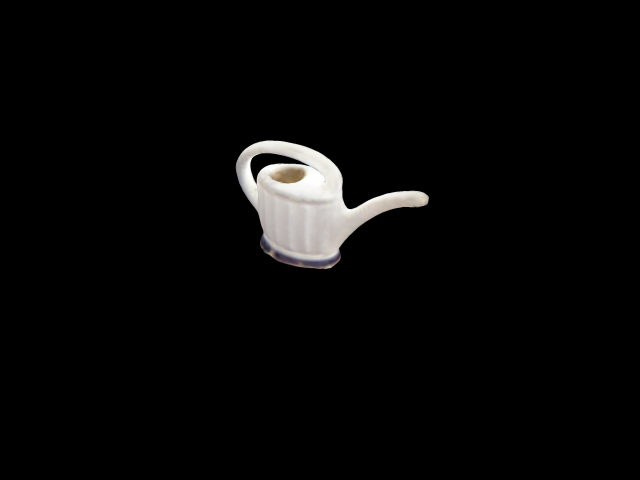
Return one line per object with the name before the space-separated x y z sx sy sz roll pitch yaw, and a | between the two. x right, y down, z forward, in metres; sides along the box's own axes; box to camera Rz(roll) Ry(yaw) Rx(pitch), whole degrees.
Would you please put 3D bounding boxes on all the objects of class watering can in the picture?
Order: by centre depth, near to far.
watering can | 0.003 -0.043 0.850 0.350 0.219 0.106 21 42 25
